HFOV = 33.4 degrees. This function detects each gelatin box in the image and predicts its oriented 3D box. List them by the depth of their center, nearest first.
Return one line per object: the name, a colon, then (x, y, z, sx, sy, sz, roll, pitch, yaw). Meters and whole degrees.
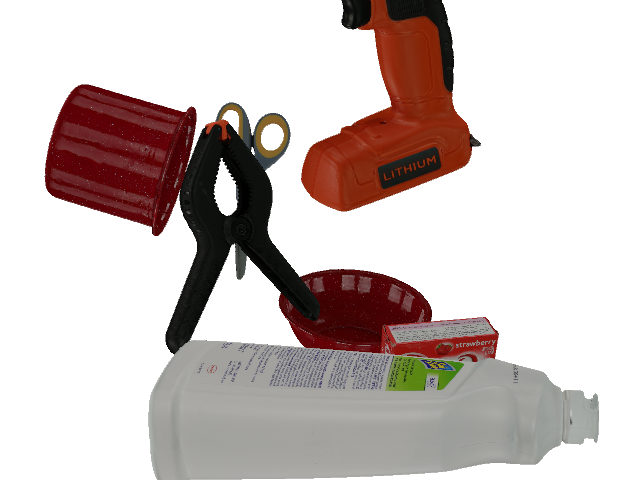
gelatin box: (0.090, 0.101, 0.834, 0.089, 0.073, 0.030, -4, 29, -14)

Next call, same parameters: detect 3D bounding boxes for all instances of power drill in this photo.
power drill: (0.021, -0.113, 0.595, 0.184, 0.188, 0.057, -20, 36, -22)

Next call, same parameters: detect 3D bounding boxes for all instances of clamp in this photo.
clamp: (-0.073, -0.006, 0.992, 0.164, 0.210, 0.036, -3, 0, -36)

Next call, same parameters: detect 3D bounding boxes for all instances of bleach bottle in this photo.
bleach bottle: (0.034, 0.103, 0.626, 0.251, 0.068, 0.102, 1, 18, 9)

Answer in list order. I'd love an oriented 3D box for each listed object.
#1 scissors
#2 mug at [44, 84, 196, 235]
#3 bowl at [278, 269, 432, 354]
scissors: (-0.069, -0.062, 1.215, 0.096, 0.202, 0.016, -11, -7, -13)
mug: (-0.137, -0.063, 0.746, 0.081, 0.093, 0.117, 17, 22, 0)
bowl: (0.035, 0.090, 1.130, 0.162, 0.055, 0.162, 3, 26, -2)
